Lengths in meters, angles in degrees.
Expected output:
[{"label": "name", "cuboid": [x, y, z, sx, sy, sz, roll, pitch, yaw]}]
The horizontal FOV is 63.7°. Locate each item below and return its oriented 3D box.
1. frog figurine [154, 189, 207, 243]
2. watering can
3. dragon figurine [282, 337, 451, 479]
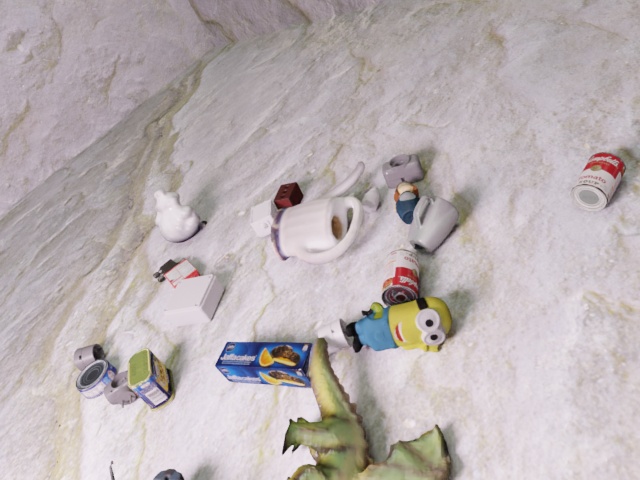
[{"label": "frog figurine", "cuboid": [-0.431, -0.074, 1.517, 0.137, 0.156, 0.125, -3, 42, 32]}, {"label": "watering can", "cuboid": [0.004, -0.063, 1.251, 0.223, 0.102, 0.356, -11, 38, 23]}, {"label": "dragon figurine", "cuboid": [0.066, 0.311, 0.752, 0.243, 0.119, 0.420, 2, 43, 12]}]
